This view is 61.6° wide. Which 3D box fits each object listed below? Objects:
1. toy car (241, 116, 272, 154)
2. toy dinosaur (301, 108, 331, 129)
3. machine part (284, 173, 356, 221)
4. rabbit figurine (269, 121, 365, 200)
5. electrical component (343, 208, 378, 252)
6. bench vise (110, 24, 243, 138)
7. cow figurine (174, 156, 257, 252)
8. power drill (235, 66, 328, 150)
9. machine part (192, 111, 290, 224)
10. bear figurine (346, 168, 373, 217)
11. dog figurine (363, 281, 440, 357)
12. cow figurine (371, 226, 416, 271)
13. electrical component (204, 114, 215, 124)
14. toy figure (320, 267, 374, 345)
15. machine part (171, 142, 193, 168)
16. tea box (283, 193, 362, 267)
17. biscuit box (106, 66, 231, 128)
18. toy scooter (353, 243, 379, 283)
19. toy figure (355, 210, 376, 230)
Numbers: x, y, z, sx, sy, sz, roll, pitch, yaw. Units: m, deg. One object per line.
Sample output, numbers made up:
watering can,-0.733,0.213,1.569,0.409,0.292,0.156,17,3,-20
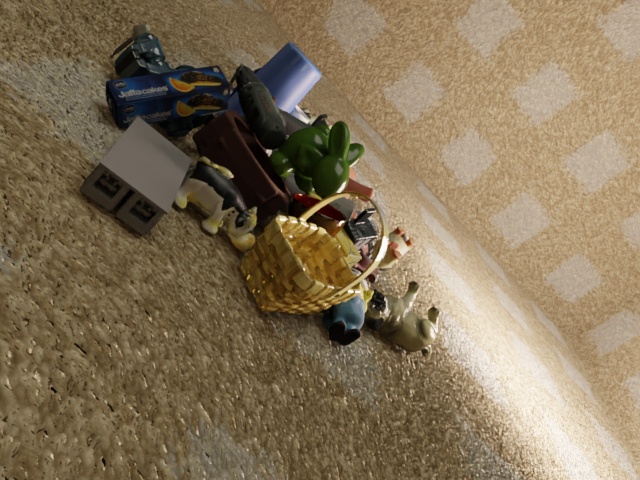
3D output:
toy car,-0.158,-0.212,1.160,0.161,0.103,0.109,41,22,-15
toy dinosaur,-0.063,-0.323,1.554,0.192,0.131,0.405,35,18,-34
machine part,-0.010,-0.085,1.200,0.243,0.079,0.079,27,23,-4
rabbit figurine,0.011,-0.140,1.025,0.121,0.159,0.170,43,7,-42
electrical component,0.082,-0.016,1.138,0.075,0.119,0.048,-7,64,-44
bench vise,-0.271,-0.312,1.054,0.240,0.129,0.223,-23,80,-51
cow figurine,-0.156,-0.059,0.892,0.167,0.098,0.068,41,15,-19
power drill,-0.076,-0.268,1.147,0.207,0.086,0.232,23,36,-39
machine part,-0.145,-0.137,1.013,0.201,0.087,0.201,57,7,-14
bear figurine,0.064,-0.153,1.405,0.132,0.120,0.196,31,31,-10
dog figurine,0.153,0.181,1.123,0.190,0.121,0.172,-11,57,-51
cow figurine,0.188,0.027,1.446,0.085,0.127,0.195,50,34,5
electrical component,-0.267,-0.291,1.170,0.102,0.045,0.078,62,-4,25
toy figure,0.042,0.120,1.004,0.082,0.089,0.180,56,24,-26
machine part,-0.224,-0.112,0.939,0.138,0.039,0.084,39,30,-29
tea box,-0.002,-0.003,1.108,0.068,0.098,0.170,13,38,-58
biscuit box,-0.259,-0.247,0.927,0.203,0.059,0.063,-19,64,-27
toy scooter,0.087,0.031,1.256,0.135,0.075,0.184,42,28,-10
toy figure,0.088,-0.063,1.467,0.154,0.058,0.064,33,-13,-33
